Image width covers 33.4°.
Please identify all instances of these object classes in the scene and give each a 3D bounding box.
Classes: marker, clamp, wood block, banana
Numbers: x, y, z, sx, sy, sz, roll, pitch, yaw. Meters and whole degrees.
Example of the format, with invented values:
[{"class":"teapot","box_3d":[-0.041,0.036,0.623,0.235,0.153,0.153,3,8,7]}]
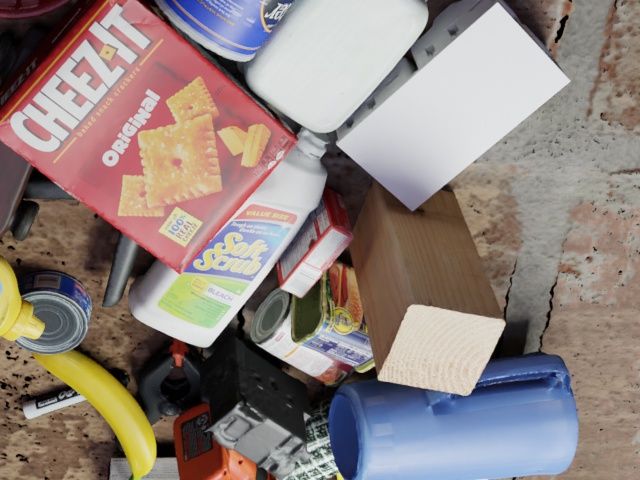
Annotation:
[{"class":"marker","box_3d":[-0.263,0.168,1.159,0.121,0.020,0.020,-18,125,6]},{"class":"clamp","box_3d":[-0.151,0.179,1.168,0.120,0.039,0.172,7,131,-19]},{"class":"clamp","box_3d":[-0.189,-0.048,1.008,0.210,0.036,0.164,-40,113,16]},{"class":"wood block","box_3d":[0.093,0.037,0.994,0.090,0.206,0.090,11,122,-14]},{"class":"banana","box_3d":[-0.228,0.180,1.130,0.070,0.037,0.198,-28,103,10]}]

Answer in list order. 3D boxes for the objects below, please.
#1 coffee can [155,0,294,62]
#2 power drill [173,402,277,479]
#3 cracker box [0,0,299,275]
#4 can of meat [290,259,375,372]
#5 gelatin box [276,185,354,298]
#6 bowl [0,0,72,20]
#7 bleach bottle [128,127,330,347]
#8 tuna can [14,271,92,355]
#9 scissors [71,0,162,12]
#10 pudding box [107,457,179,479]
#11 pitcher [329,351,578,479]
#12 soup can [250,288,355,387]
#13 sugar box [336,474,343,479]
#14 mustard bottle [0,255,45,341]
[{"class":"coffee can","box_3d":[-0.056,-0.230,0.857,0.102,0.103,0.140,30,116,-24]},{"class":"power drill","box_3d":[-0.082,0.271,1.136,0.057,0.184,0.187,-27,133,8]},{"class":"cracker box","box_3d":[-0.149,-0.097,0.913,0.213,0.072,0.164,40,97,-27]},{"class":"can of meat","box_3d":[0.019,0.070,1.066,0.083,0.102,0.058,24,138,-29]},{"class":"gelatin box","box_3d":[-0.007,0.001,1.040,0.030,0.073,0.089,28,116,-25]},{"class":"bowl","box_3d":[-0.248,-0.260,0.843,0.162,0.055,0.162,-3,124,-4]},{"class":"bleach bottle","box_3d":[-0.080,-0.012,1.031,0.102,0.068,0.251,28,115,-23]},{"class":"tuna can","box_3d":[-0.277,0.075,1.085,0.086,0.034,0.086,-3,125,-4]},{"class":"scissors","box_3d":[-0.172,-0.267,0.871,0.096,0.016,0.202,-6,125,-2]},{"class":"pudding box","box_3d":[-0.185,0.285,1.224,0.113,0.039,0.090,-1,141,-7]},{"class":"pitcher","box_3d":[0.140,0.187,1.118,0.242,0.145,0.149,-3,98,-19]},{"class":"soup can","box_3d":[-0.014,0.101,1.111,0.102,0.068,0.069,33,115,-25]},{"class":"sugar box","box_3d":[0.109,0.276,1.259,0.176,0.048,0.093,-10,125,2]},{"class":"mustard bottle","box_3d":[-0.338,0.043,0.978,0.191,0.058,0.096,33,95,-30]}]
